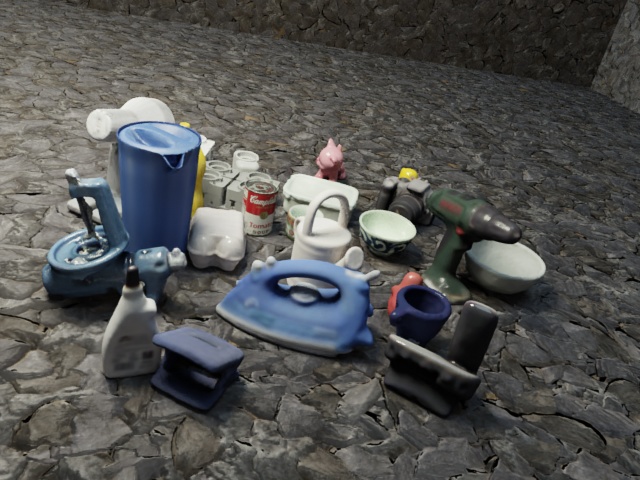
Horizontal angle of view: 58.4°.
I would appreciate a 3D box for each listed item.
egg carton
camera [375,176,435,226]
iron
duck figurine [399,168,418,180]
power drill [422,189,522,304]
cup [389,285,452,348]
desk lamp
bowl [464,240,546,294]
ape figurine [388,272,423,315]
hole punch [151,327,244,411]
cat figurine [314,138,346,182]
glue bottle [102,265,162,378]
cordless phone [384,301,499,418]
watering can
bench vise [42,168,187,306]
[{"bbox_3d":[-0.191,-0.005,1.074,0.107,0.069,0.150,6,31,-12],"label":"egg carton"},{"bbox_3d":[0.196,-0.090,1.334,0.143,0.101,0.137,24,32,19],"label":"camera"},{"bbox_3d":[-0.032,0.085,0.908,0.258,0.141,0.118,11,30,-2],"label":"iron"},{"bbox_3d":[0.212,-0.141,1.442,0.104,0.086,0.078,26,33,23],"label":"duck figurine"},{"bbox_3d":[0.270,0.012,1.081,0.076,0.208,0.229,-4,34,-26],"label":"power drill"},{"bbox_3d":[0.151,0.138,0.935,0.118,0.095,0.091,-14,39,-38],"label":"cup"},{"bbox_3d":[-0.388,-0.167,1.131,0.117,0.213,0.203,20,31,14],"label":"desk lamp"},{"bbox_3d":[0.366,0.060,1.169,0.167,0.075,0.167,9,30,-5],"label":"bowl"},{"bbox_3d":[0.158,0.098,1.008,0.076,0.092,0.077,-12,38,-36],"label":"ape figurine"},{"bbox_3d":[-0.167,0.158,0.784,0.108,0.091,0.101,21,31,15],"label":"hole punch"},{"bbox_3d":[0.031,-0.201,1.444,0.067,0.118,0.128,19,30,11],"label":"cat figurine"},{"bbox_3d":[-0.247,0.107,0.758,0.078,0.173,0.037,-2,33,-24],"label":"glue bottle"},{"bbox_3d":[0.176,0.149,0.836,0.147,0.185,0.094,23,31,17],"label":"cordless phone"},{"bbox_3d":[0.011,0.003,1.012,0.172,0.194,0.101,26,33,23],"label":"watering can"},{"bbox_3d":[-0.314,-0.005,0.876,0.208,0.220,0.121,-3,33,-25],"label":"bench vise"}]
